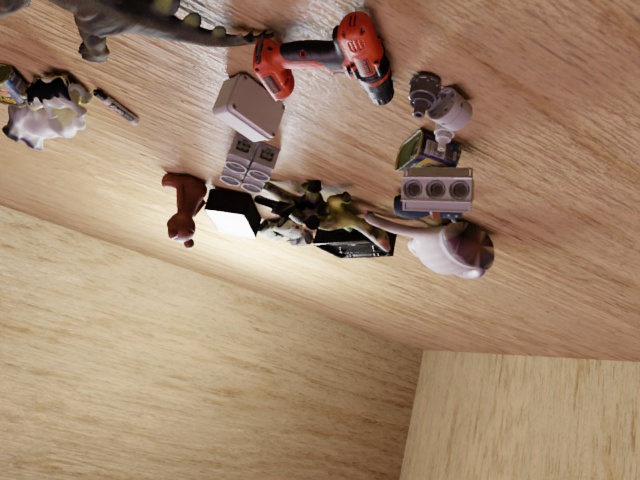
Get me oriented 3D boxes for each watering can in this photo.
[{"bbox_3d":[0.293,0.007,1.315,0.346,0.106,0.222,30,159,-13],"label":"watering can"}]

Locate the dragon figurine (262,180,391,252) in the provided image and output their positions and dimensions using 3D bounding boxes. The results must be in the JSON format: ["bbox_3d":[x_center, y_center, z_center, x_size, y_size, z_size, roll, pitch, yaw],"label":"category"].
[{"bbox_3d":[0.004,-0.068,1.345,0.413,0.122,0.240,25,176,31],"label":"dragon figurine"}]

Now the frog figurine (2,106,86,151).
[{"bbox_3d":[-0.649,-0.293,1.228,0.159,0.125,0.135,-25,144,5],"label":"frog figurine"}]
